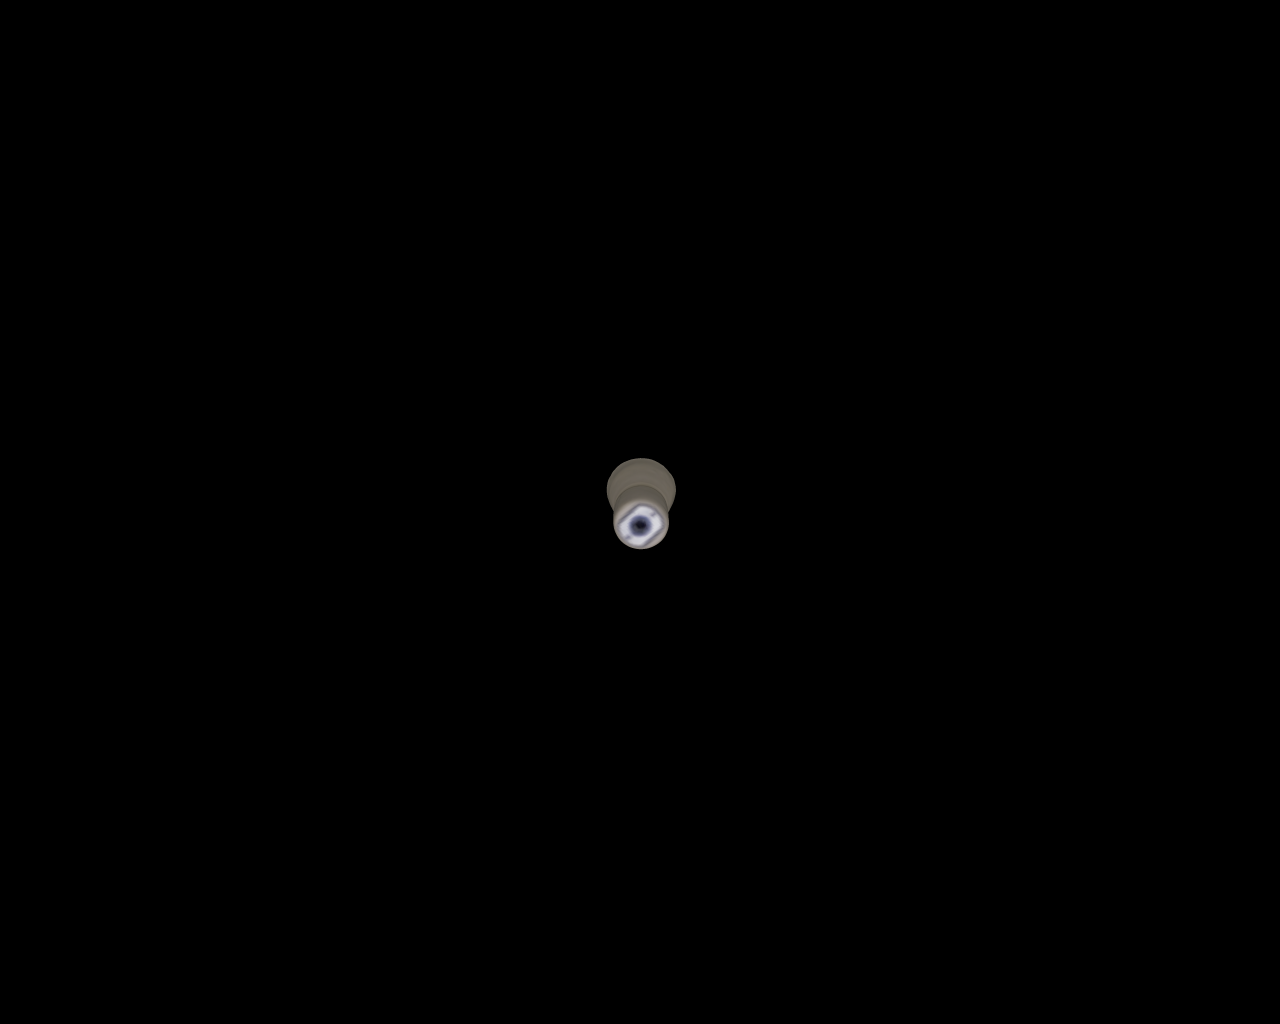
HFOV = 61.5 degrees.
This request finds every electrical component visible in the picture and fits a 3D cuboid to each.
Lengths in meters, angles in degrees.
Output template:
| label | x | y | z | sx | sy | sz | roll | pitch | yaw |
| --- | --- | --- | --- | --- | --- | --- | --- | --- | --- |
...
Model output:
| label | x | y | z | sx | sy | sz | roll | pitch | yaw |
| --- | --- | --- | --- | --- | --- | --- | --- | --- | --- |
| electrical component | 0.001 | -0.003 | 0.650 | 0.044 | 0.044 | 0.065 | 0 | 21 | 0 |
